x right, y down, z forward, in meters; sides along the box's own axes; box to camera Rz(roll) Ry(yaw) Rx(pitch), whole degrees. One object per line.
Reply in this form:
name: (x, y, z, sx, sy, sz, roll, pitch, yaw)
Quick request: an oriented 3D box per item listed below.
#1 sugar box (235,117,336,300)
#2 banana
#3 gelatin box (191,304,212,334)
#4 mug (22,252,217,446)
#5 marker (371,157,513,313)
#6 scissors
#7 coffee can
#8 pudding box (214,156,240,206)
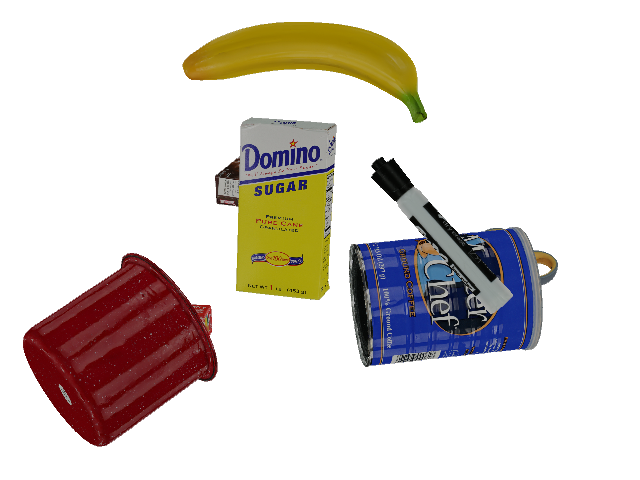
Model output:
sugar box: (-0.036, -0.033, 1.082, 0.093, 0.176, 0.048, 5, 16, 12)
banana: (-0.007, -0.143, 0.843, 0.198, 0.069, 0.037, 11, -36, 9)
gelatin box: (-0.144, 0.079, 0.903, 0.089, 0.030, 0.073, 3, 21, 11)
mug: (-0.127, 0.070, 0.646, 0.081, 0.093, 0.117, -35, 7, -27)
marker: (0.075, -0.005, 0.674, 0.020, 0.121, 0.020, -40, -6, -5)
scissors: (0.154, 0.027, 1.095, 0.201, 0.016, 0.096, -7, 41, -28)
coffee can: (0.100, 0.046, 0.881, 0.140, 0.103, 0.103, -6, 0, -5)
pudding box: (-0.066, -0.071, 1.276, 0.090, 0.039, 0.113, 8, 24, 13)
